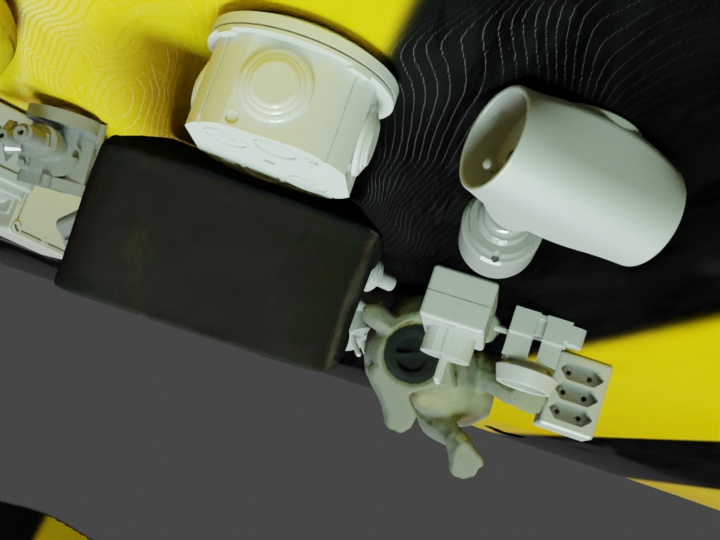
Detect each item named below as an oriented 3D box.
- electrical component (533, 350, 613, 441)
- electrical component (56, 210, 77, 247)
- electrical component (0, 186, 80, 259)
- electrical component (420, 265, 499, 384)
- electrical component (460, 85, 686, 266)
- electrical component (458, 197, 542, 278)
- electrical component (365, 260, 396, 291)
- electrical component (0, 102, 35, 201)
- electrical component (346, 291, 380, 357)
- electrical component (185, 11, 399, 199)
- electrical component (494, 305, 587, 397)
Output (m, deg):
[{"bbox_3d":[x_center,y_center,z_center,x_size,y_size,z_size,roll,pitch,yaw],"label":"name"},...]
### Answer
[{"bbox_3d":[0.183,0.112,0.945,0.047,0.065,0.076,18,170,4],"label":"electrical component"},{"bbox_3d":[-0.157,-0.023,0.732,0.061,0.096,0.061,-8,109,57],"label":"electrical component"},{"bbox_3d":[-0.289,-0.054,0.942,0.061,0.061,0.096,11,167,35],"label":"electrical component"},{"bbox_3d":[0.067,0.046,0.781,0.047,0.075,0.083,17,170,10],"label":"electrical component"},{"bbox_3d":[0.074,-0.035,0.430,0.077,0.044,0.079,23,169,-22],"label":"electrical component"},{"bbox_3d":[0.069,-0.021,0.524,0.040,0.040,0.078,18,169,6],"label":"electrical component"},{"bbox_3d":[0.000,0.000,0.779,0.061,0.035,0.035,24,169,-33],"label":"electrical component"},{"bbox_3d":[-0.286,-0.094,0.741,0.109,0.056,0.109,27,167,-37],"label":"electrical component"},{"bbox_3d":[-0.009,0.042,0.912,0.043,0.079,0.077,-30,151,15],"label":"electrical component"},{"bbox_3d":[-0.029,-0.066,0.437,0.080,0.051,0.080,18,170,3],"label":"electrical component"},{"bbox_3d":[0.130,0.062,0.809,0.066,0.055,0.048,17,170,11],"label":"electrical component"}]
